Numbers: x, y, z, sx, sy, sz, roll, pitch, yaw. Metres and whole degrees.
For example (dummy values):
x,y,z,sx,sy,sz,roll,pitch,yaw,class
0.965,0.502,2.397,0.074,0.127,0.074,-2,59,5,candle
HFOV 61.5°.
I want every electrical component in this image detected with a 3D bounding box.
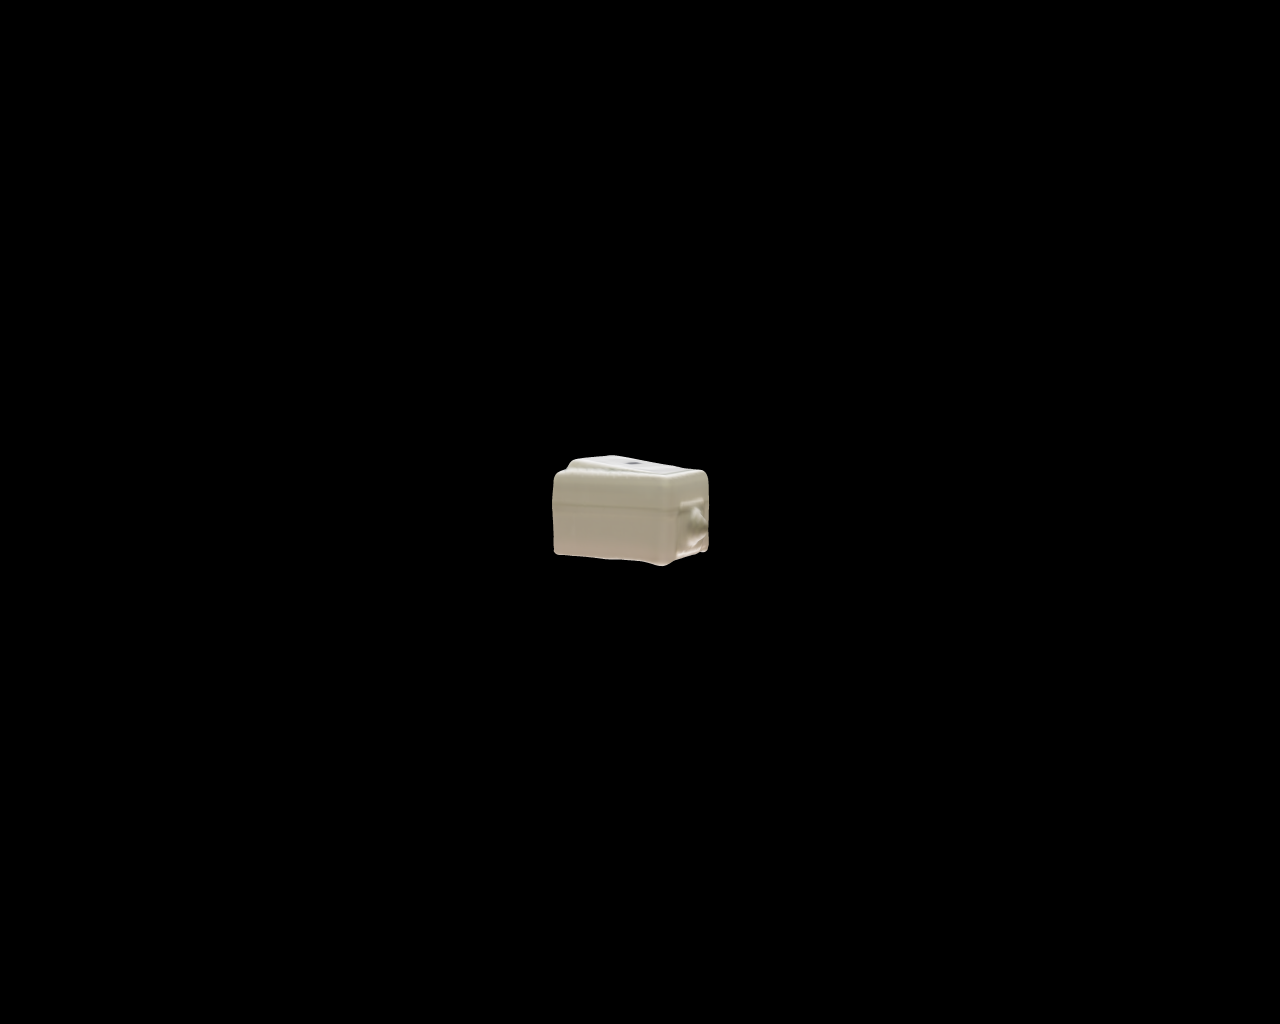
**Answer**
x,y,z,sx,sy,sz,roll,pitch,yaw,class
0.001,-0.003,0.650,0.096,0.061,0.062,4,8,29,electrical component
